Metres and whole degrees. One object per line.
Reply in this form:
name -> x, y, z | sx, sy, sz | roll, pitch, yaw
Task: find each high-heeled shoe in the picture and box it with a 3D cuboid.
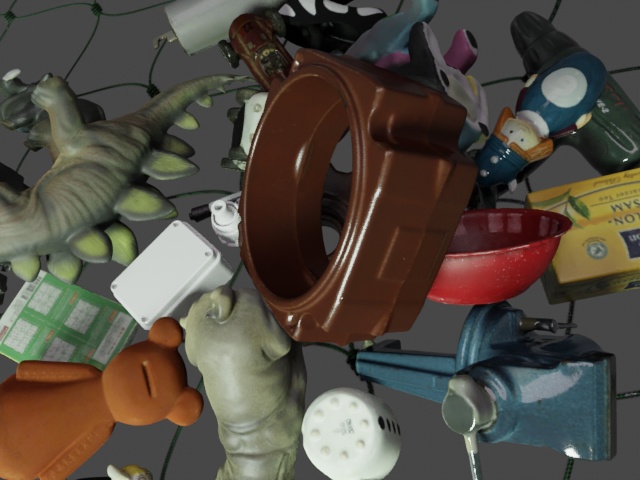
high-heeled shoe -> 0.019, -0.235, 0.677 | 0.145, 0.086, 0.249 | -19, 58, 10

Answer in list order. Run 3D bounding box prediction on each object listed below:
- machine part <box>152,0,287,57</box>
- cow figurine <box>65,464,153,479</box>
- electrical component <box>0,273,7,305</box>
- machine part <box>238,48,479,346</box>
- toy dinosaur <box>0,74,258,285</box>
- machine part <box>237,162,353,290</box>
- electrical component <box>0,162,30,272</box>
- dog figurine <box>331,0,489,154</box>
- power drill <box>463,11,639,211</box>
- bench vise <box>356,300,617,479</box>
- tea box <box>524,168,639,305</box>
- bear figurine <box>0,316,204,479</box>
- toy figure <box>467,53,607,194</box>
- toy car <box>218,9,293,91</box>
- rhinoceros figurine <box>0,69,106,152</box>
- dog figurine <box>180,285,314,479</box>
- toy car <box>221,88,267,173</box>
machine part -> -0.128, -0.329, 0.759 | 0.243, 0.079, 0.079 | -25, 62, 4
cow figurine -> -0.214, 0.260, 0.513 | 0.167, 0.068, 0.098 | -30, 55, -1
electrical component -> -0.431, 0.066, 0.686 | 0.063, 0.021, 0.094 | -12, 62, 9
machine part -> 0.011, -0.036, 0.425 | 0.202, 0.087, 0.200 | 49, 127, 52
toy dinosaur -> -0.255, -0.082, 0.626 | 0.198, 0.105, 0.471 | 38, 66, -8
machine part -> -0.001, -0.002, 0.576 | 0.179, 0.056, 0.179 | -4, 62, 7
electrical component -> -0.411, -0.034, 0.664 | 0.058, 0.134, 0.115 | -6, 64, 16
dog figurine -> 0.051, -0.137, 0.552 | 0.219, 0.108, 0.191 | -24, 54, 42
power drill -> 0.215, -0.129, 0.579 | 0.207, 0.086, 0.232 | -29, 64, -8
bench vise -> 0.117, 0.111, 0.437 | 0.241, 0.223, 0.128 | -1, 100, 43
tea box -> 0.288, -0.009, 0.501 | 0.170, 0.068, 0.098 | -14, 62, 7
bear figurine -> -0.222, 0.157, 0.539 | 0.196, 0.132, 0.120 | -21, 83, -17
toy figure -> 0.200, -0.110, 0.500 | 0.154, 0.057, 0.064 | -44, 45, -9
toy car -> -0.051, -0.207, 0.678 | 0.089, 0.053, 0.202 | -32, 75, -4
rhinoceros figurine -> -0.391, -0.185, 0.765 | 0.191, 0.073, 0.112 | 22, 74, 23
dog figurine -> -0.065, 0.152, 0.468 | 0.121, 0.172, 0.190 | -15, 55, 21
toy car -> -0.074, -0.114, 0.590 | 0.056, 0.202, 0.073 | 7, 92, -14
